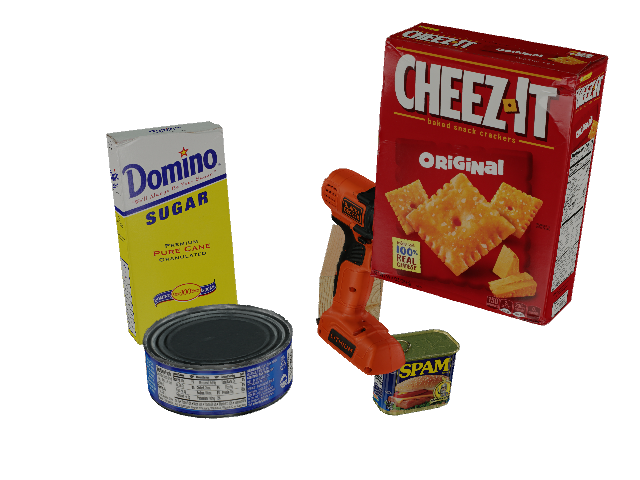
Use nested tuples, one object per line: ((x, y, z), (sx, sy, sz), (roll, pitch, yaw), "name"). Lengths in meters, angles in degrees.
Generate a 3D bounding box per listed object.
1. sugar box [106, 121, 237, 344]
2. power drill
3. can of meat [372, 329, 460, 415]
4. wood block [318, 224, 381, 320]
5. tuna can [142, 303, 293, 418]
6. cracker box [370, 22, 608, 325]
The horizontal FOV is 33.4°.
((-0.123, -0.007, 0.903), (0.093, 0.176, 0.048), (-10, 18, -21), "sugar box")
((0.060, 0.038, 1.077), (0.057, 0.188, 0.185), (-9, 28, -32), "power drill")
((0.116, 0.164, 1.325), (0.102, 0.084, 0.057), (-6, 27, -21), "can of meat")
((0.052, 0.055, 1.647), (0.091, 0.090, 0.206), (4, 23, 4), "wood block")
((-0.058, 0.068, 0.615), (0.086, 0.034, 0.086), (-2, 19, 0), "tuna can")
((0.129, -0.054, 0.865), (0.164, 0.214, 0.072), (17, 29, 28), "cracker box")
